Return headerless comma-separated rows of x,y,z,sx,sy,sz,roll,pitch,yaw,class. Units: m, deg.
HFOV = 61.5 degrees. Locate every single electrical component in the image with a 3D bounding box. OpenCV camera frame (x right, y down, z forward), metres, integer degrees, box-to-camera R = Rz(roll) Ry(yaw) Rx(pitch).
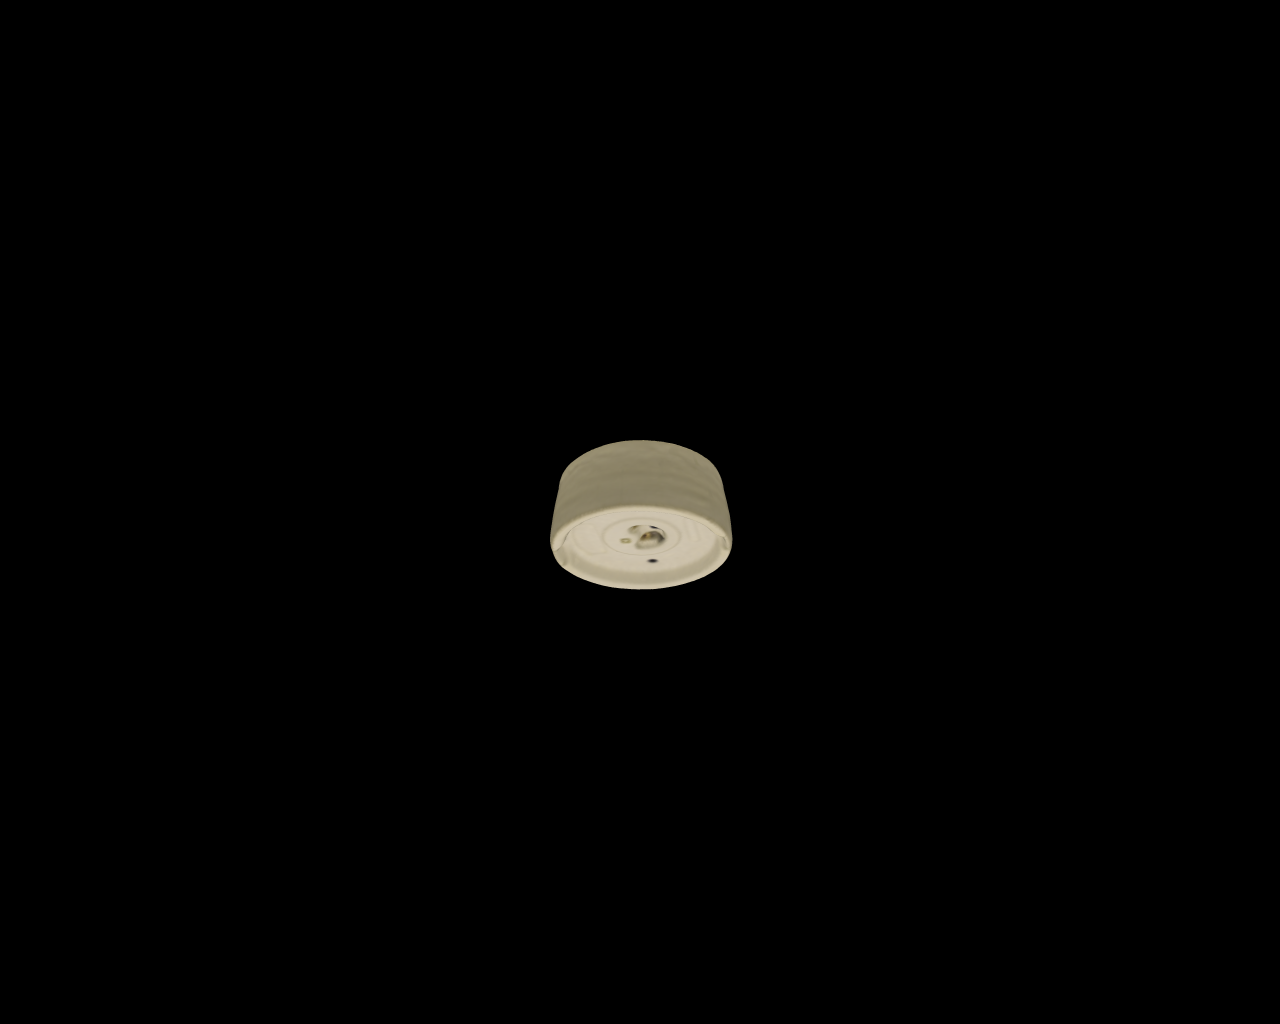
0.001,-0.003,0.650,0.108,0.060,0.108,0,-30,0,electrical component
